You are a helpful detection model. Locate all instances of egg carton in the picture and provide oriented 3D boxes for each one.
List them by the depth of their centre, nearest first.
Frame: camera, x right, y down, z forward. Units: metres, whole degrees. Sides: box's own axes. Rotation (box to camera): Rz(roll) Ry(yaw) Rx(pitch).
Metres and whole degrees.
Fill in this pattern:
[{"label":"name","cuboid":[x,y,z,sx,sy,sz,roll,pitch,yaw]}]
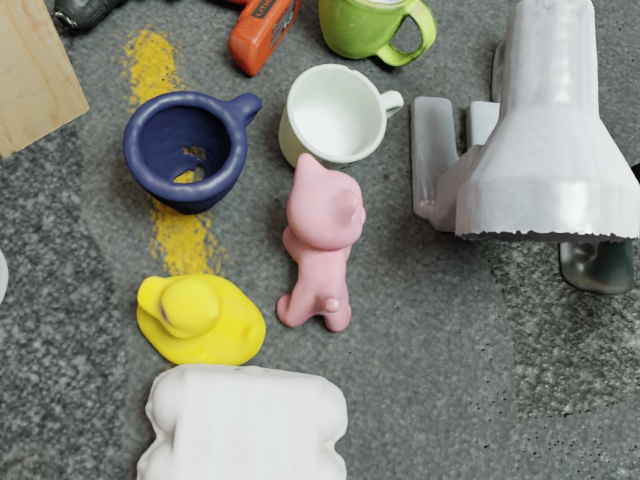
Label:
[{"label":"egg carton","cuboid":[-0.054,0.148,0.423,0.150,0.069,0.107,5,72,-8]}]

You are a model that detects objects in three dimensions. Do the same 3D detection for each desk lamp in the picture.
[{"label":"desk lamp","cuboid":[0.147,-0.070,0.452,0.118,0.213,0.203,2,72,-9]}]

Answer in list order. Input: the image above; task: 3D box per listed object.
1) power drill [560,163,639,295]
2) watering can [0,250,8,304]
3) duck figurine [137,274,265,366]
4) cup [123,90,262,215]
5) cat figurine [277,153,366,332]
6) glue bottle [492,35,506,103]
[{"label":"power drill","cuboid":[0.284,-0.024,0.464,0.075,0.208,0.229,8,71,-7]},{"label":"watering can","cuboid":[-0.287,-0.002,0.364,0.101,0.194,0.173,-17,76,-14]},{"label":"duck figurine","cuboid":[-0.091,0.057,0.437,0.104,0.086,0.077,21,70,-3]},{"label":"cup","cuboid":[-0.097,-0.068,0.471,0.118,0.095,0.091,-41,83,-19]},{"label":"cat figurine","cuboid":[0.004,0.002,0.455,0.067,0.117,0.128,2,72,-9]},{"label":"glue bottle","cuboid":[0.211,-0.195,0.525,0.037,0.173,0.078,13,71,-5]}]
